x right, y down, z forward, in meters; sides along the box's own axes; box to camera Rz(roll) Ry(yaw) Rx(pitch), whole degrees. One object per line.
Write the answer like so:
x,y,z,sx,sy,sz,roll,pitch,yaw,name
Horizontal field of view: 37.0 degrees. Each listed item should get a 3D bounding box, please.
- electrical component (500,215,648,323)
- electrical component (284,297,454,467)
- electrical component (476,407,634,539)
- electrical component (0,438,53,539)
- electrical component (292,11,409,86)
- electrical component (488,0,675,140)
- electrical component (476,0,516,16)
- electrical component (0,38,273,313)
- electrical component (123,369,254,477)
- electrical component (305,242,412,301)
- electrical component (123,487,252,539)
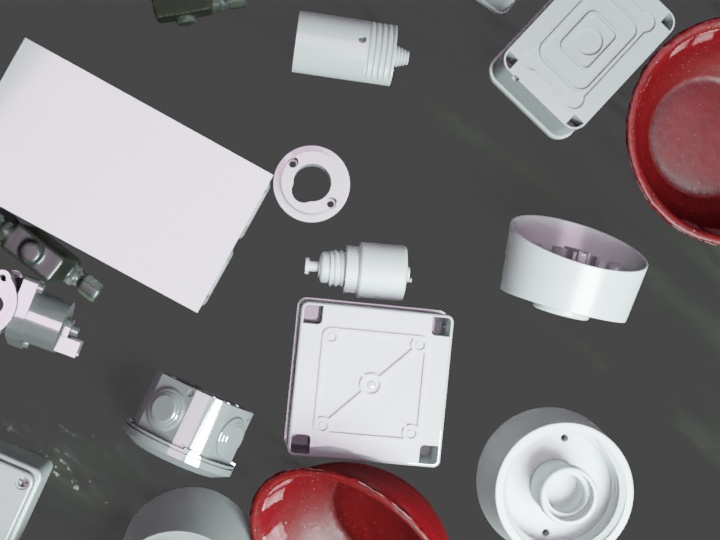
0.148,-0.001,0.752,0.099,0.099,0.064,14,95,-4,electrical component
0.006,0.078,0.758,0.109,0.056,0.108,6,90,-5,electrical component
0.142,0.155,0.767,0.108,0.060,0.108,0,90,-4,electrical component
-0.284,0.163,0.735,0.109,0.056,0.108,24,88,-4,electrical component
-0.005,-0.156,0.764,0.081,0.043,0.043,8,89,-4,electrical component
0.157,-0.158,0.770,0.078,0.057,0.113,43,87,-3,electrical component
0.092,-0.258,0.766,0.109,0.056,0.108,34,87,-4,electrical component
-0.167,-0.062,0.742,0.186,0.060,0.105,29,88,-4,electrical component
-0.117,0.106,0.738,0.080,0.080,0.051,25,83,-4,electrical component
0.000,0.000,0.766,0.078,0.040,0.040,5,90,-4,electrical component
-0.123,0.211,0.756,0.099,0.064,0.099,0,103,0,electrical component
